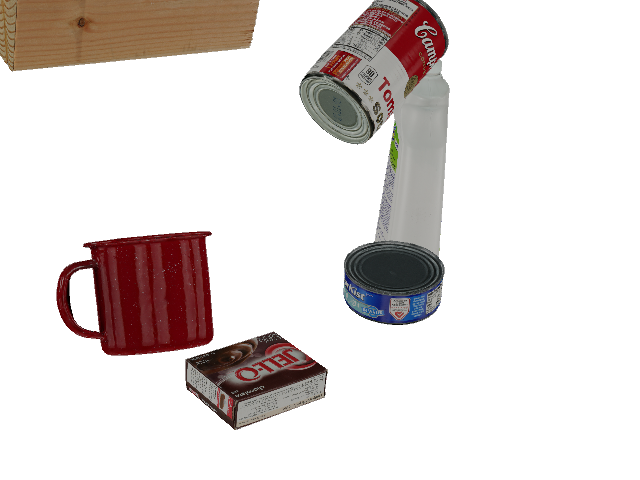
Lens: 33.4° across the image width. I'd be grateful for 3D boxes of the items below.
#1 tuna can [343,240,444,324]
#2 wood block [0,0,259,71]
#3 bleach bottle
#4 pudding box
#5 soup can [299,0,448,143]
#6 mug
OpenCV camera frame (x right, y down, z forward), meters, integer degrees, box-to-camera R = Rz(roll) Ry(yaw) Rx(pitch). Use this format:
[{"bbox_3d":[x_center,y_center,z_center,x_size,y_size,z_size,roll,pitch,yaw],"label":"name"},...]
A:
[{"bbox_3d":[0.062,0.036,0.914,0.086,0.034,0.086,1,30,-1],"label":"tuna can"},{"bbox_3d":[-0.157,-0.203,0.849,0.205,0.091,0.090,-12,44,-32],"label":"wood block"},{"bbox_3d":[0.100,-0.072,1.118,0.068,0.251,0.102,1,26,-8],"label":"bleach bottle"},{"bbox_3d":[-0.063,0.136,1.052,0.113,0.039,0.090,-17,31,-35],"label":"pudding box"},{"bbox_3d":[0.040,-0.130,0.797,0.102,0.068,0.069,-50,25,-24],"label":"soup can"},{"bbox_3d":[-0.131,0.039,0.766,0.117,0.081,0.093,-5,-1,-33],"label":"mug"}]
